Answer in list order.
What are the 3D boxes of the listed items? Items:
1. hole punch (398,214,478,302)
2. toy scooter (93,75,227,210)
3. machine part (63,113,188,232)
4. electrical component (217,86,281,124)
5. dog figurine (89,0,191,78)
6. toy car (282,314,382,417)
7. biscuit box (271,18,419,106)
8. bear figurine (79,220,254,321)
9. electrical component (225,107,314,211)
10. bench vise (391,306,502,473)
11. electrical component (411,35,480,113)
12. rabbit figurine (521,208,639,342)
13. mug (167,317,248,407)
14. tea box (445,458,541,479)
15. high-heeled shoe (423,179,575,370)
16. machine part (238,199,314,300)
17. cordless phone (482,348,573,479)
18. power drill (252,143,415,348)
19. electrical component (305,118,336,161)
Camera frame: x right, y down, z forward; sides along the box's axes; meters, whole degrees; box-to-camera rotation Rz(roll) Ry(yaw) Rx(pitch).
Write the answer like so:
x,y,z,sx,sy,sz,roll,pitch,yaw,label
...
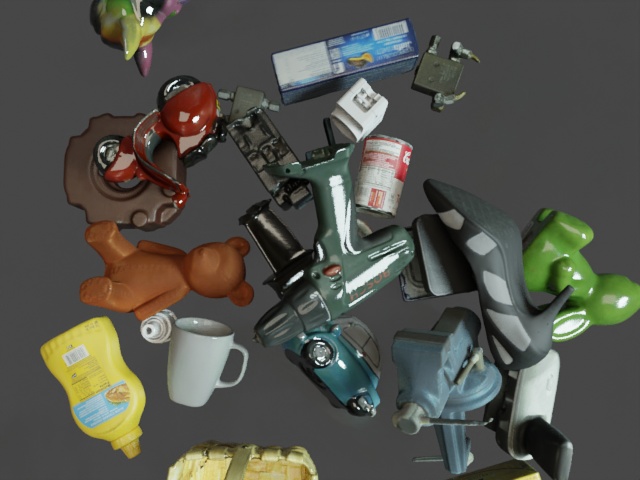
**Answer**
x,y,z,sx,sy,sz,roll,pitch,yaw,label
0.164,0.024,0.736,0.116,0.092,0.142,-4,76,-23,hole punch
-0.186,-0.117,0.690,0.184,0.075,0.135,-42,77,-8,toy scooter
-0.272,-0.095,0.757,0.179,0.056,0.179,0,85,2,machine part
-0.106,-0.186,0.778,0.094,0.021,0.063,12,86,1,electrical component
-0.217,-0.341,0.752,0.192,0.108,0.219,11,90,-1,dog figurine
0.029,0.153,0.715,0.161,0.109,0.103,46,71,-5,toy car
0.036,-0.250,0.760,0.203,0.063,0.059,-14,85,-1,biscuit box
-0.194,0.039,0.712,0.196,0.131,0.120,-7,64,6,bear figurine
-0.061,-0.102,0.725,0.058,0.115,0.134,-35,87,3,electrical component
0.161,0.205,0.676,0.129,0.224,0.240,-4,112,22,bench vise
0.176,-0.236,0.766,0.078,0.045,0.102,26,87,1,electrical component
0.333,0.059,0.705,0.170,0.121,0.159,34,94,6,rabbit figurine
-0.156,0.170,0.730,0.110,0.081,0.107,15,97,-3,mug
0.214,0.366,0.713,0.170,0.068,0.098,-19,86,-2,tea box
0.199,0.044,0.681,0.249,0.086,0.145,45,126,21,high-heeled shoe
-0.059,0.012,0.744,0.084,0.039,0.138,-32,98,-14,machine part
0.272,0.209,0.665,0.089,0.184,0.146,12,87,6,cordless phone
-0.001,-0.002,0.644,0.232,0.086,0.207,-22,100,-19,power drill
0.006,-0.106,0.745,0.048,0.075,0.119,-15,90,-1,electrical component
